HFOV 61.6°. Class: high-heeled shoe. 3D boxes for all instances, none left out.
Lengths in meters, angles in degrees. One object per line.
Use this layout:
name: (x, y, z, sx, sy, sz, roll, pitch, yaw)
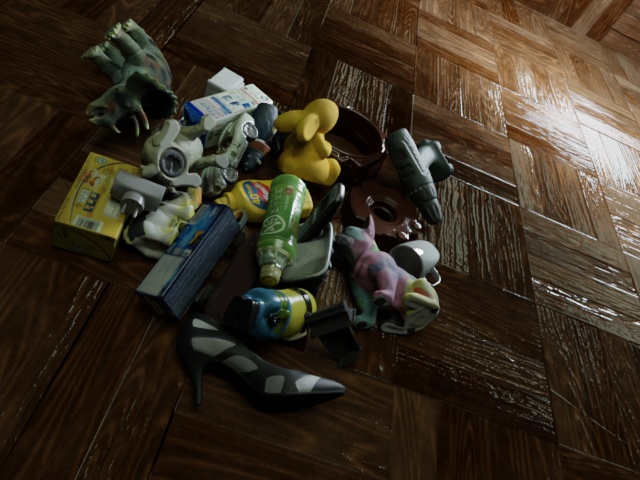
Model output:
high-heeled shoe: (-0.089, 0.177, 0.808, 0.249, 0.086, 0.145, 3, 57, -13)

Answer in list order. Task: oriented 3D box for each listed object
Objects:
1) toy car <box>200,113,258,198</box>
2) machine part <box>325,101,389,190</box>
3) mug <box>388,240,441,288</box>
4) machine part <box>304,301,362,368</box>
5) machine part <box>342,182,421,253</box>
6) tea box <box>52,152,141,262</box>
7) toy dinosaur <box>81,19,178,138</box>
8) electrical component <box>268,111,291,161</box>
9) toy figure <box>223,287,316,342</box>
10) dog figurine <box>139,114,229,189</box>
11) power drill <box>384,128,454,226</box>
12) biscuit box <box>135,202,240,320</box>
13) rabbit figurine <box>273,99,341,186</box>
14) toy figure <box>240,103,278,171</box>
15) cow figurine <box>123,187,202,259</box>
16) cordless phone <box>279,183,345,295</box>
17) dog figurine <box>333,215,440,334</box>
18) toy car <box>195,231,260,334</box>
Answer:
toy car: (-0.182, -0.166, 1.057, 0.056, 0.073, 0.202, 38, 53, -28)
machine part: (0.050, -0.225, 1.251, 0.201, 0.087, 0.201, 43, 46, 15)
mug: (0.206, 0.047, 1.093, 0.110, 0.080, 0.107, 45, 36, 19)
machine part: (0.030, 0.153, 0.871, 0.084, 0.138, 0.039, -22, 41, 3)
machine part: (0.131, -0.050, 1.157, 0.179, 0.056, 0.179, 14, 45, -15)
tea box: (-0.366, -0.057, 0.894, 0.098, 0.068, 0.170, 19, 44, -14)
toy dinosaur: (-0.370, -0.346, 1.114, 0.192, 0.131, 0.405, 51, 15, -25)
electrical component: (-0.083, -0.222, 1.186, 0.048, 0.074, 0.119, 9, 44, -20)
toy figure: (-0.068, 0.113, 0.840, 0.082, 0.089, 0.180, 48, 12, 29)
dog figurine: (-0.285, -0.155, 0.976, 0.191, 0.121, 0.172, 7, 21, 44)
power drill: (0.243, -0.153, 1.257, 0.207, 0.086, 0.232, -29, 90, -52)
biscuit box: (-0.206, 0.028, 0.864, 0.059, 0.062, 0.203, 8, 50, 29)
rabbit figurine: (-0.026, -0.212, 1.102, 0.122, 0.173, 0.162, 30, 9, 34)
toy figure: (-0.129, -0.214, 1.142, 0.057, 0.064, 0.154, 25, 77, -46)
cow figurine: (-0.269, -0.040, 0.934, 0.098, 0.068, 0.167, 15, 43, 0)
cordless phone: (-0.003, -0.003, 0.952, 0.089, 0.184, 0.147, 23, 44, -13)
dog figurine: (0.117, 0.057, 1.020, 0.191, 0.108, 0.219, 10, 45, -19)
toy car: (-0.140, 0.068, 0.910, 0.089, 0.053, 0.202, 37, 41, -15)
